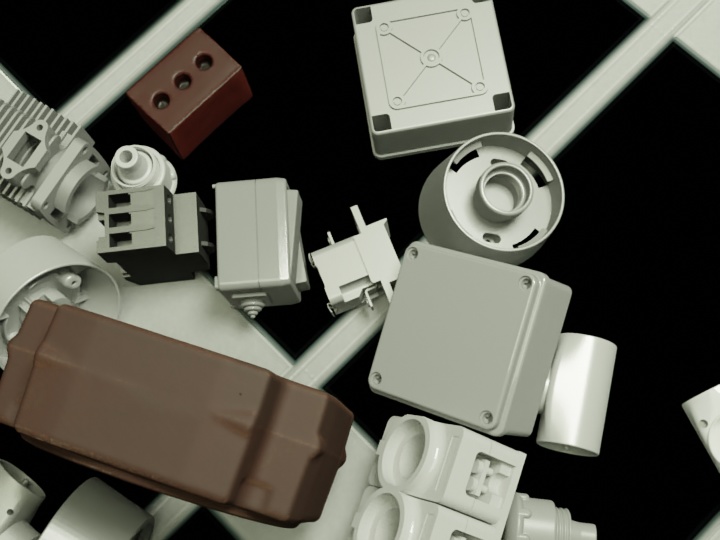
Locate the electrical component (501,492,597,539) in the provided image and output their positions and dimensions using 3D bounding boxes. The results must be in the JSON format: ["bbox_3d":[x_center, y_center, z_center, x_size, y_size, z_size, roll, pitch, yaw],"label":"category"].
[{"bbox_3d":[0.127,0.176,0.723,0.062,0.048,0.048,7,75,0],"label":"electrical component"}]

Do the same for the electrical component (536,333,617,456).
[{"bbox_3d":[0.133,0.083,0.747,0.079,0.044,0.077,11,75,8],"label":"electrical component"}]

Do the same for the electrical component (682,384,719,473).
[{"bbox_3d":[0.272,0.107,0.725,0.079,0.044,0.077,-28,74,8],"label":"electrical component"}]

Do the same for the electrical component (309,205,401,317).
[{"bbox_3d":[0.000,0.000,0.784,0.064,0.042,0.081,-22,73,0],"label":"electrical component"}]

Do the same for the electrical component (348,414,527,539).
[{"bbox_3d":[0.036,0.176,0.697,0.062,0.089,0.150,27,75,-27],"label":"electrical component"}]

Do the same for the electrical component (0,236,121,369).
[{"bbox_3d":[-0.228,0.027,0.770,0.064,0.099,0.099,37,80,20],"label":"electrical component"}]

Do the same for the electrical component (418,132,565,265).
[{"bbox_3d":[0.098,-0.051,0.791,0.099,0.064,0.099,2,76,-9],"label":"electrical component"}]

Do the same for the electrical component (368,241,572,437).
[{"bbox_3d":[0.073,0.046,0.728,0.109,0.056,0.108,16,89,36],"label":"electrical component"}]

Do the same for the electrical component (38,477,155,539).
[{"bbox_3d":[-0.177,0.199,0.712,0.060,0.108,0.108,27,78,6],"label":"electrical component"}]

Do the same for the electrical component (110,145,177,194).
[{"bbox_3d":[-0.167,-0.074,0.809,0.048,0.062,0.048,-1,74,5],"label":"electrical component"}]

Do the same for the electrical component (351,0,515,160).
[{"bbox_3d":[0.055,-0.148,0.814,0.109,0.056,0.108,-10,74,2],"label":"electrical component"}]

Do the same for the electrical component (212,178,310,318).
[{"bbox_3d":[-0.070,-0.012,0.783,0.061,0.061,0.096,-5,74,3],"label":"electrical component"}]

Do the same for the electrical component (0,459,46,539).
[{"bbox_3d":[-0.250,0.187,0.752,0.079,0.043,0.077,38,81,13],"label":"electrical component"}]
